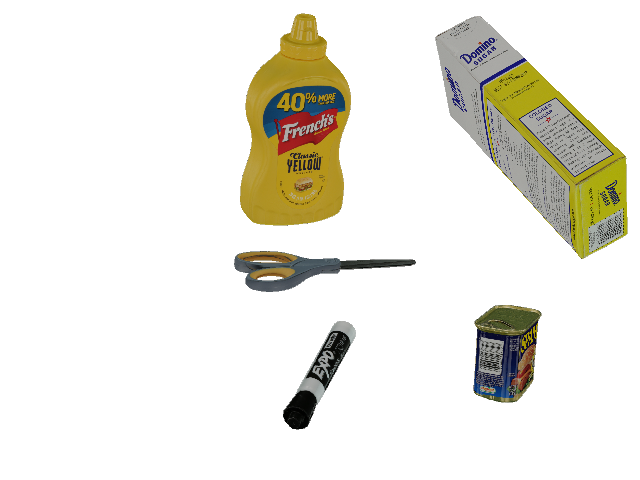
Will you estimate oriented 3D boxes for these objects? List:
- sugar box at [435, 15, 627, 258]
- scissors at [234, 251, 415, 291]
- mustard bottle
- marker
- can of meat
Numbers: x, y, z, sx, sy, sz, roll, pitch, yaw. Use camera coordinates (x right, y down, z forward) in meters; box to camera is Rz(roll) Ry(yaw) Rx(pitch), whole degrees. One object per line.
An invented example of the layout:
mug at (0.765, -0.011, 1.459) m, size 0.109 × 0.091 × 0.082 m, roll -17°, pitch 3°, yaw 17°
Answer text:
sugar box at (0.150, -0.077, 0.768) m, size 0.048 × 0.176 × 0.093 m, roll -28°, pitch -37°, yaw -5°
scissors at (0.003, 0.035, 1.168) m, size 0.202 × 0.016 × 0.096 m, roll 3°, pitch 23°, yaw 5°
mustard bottle at (-0.021, -0.110, 0.968) m, size 0.096 × 0.192 × 0.058 m, roll -6°, pitch 29°, yaw -20°
marker at (0.000, 0.094, 0.750) m, size 0.020 × 0.020 × 0.121 m, roll 0°, pitch 25°, yaw 19°
can of meat at (0.208, 0.126, 1.193) m, size 0.058 × 0.084 × 0.102 m, roll 8°, pitch 13°, yaw 24°
